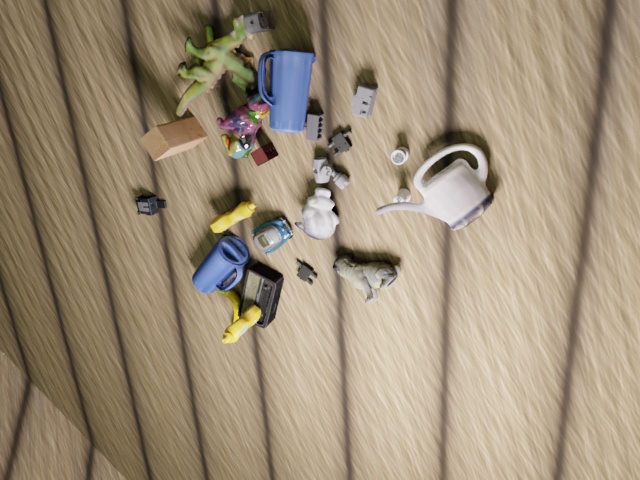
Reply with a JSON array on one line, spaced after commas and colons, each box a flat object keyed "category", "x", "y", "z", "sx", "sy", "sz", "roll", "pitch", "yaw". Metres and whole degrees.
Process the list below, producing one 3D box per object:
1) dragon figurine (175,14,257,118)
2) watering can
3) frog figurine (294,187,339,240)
[{"category": "dragon figurine", "x": -0.322, "y": -0.542, "z": 1.676, "sx": 0.243, "sy": 0.124, "sz": 0.402, "roll": 26, "pitch": 120, "yaw": 5}, {"category": "watering can", "x": 0.351, "y": -0.122, "z": 1.497, "sx": 0.344, "sy": 0.105, "sz": 0.224, "roll": -40, "pitch": 89, "yaw": 16}, {"category": "frog figurine", "x": 0.005, "y": -0.085, "z": 1.688, "sx": 0.137, "sy": 0.125, "sz": 0.157, "roll": 22, "pitch": 113, "yaw": -22}]
